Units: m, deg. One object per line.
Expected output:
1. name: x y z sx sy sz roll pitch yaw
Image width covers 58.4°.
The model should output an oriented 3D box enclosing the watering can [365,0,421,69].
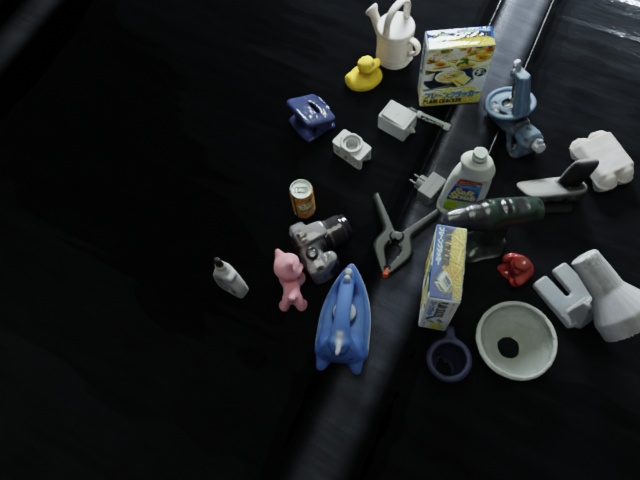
1. watering can: 0.191 -0.550 1.494 0.172 0.194 0.101 20 69 12

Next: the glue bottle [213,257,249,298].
1. glue bottle: -0.206 0.075 1.260 0.078 0.173 0.037 29 72 15

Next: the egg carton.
1. egg carton: 0.676 -0.190 1.375 0.107 0.069 0.150 -23 67 -6

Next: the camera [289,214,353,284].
1. camera: 0.012 0.005 1.316 0.137 0.101 0.143 -27 67 -8

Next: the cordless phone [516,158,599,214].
1. cordless phone: 0.538 -0.136 1.298 0.147 0.185 0.094 -9 66 0

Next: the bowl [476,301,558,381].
1. bowl: 0.408 0.219 1.213 0.167 0.075 0.167 -1 67 3

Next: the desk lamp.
1. desk lamp: 0.560 0.117 1.171 0.118 0.214 0.203 -33 68 -10

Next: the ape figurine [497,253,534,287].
1. ape figurine: 0.440 0.061 1.269 0.076 0.092 0.078 3 67 5

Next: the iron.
1. iron: 0.052 0.149 1.229 0.118 0.141 0.258 5 67 6

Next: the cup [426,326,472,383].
1. cup: 0.265 0.246 1.199 0.091 0.095 0.118 5 67 6

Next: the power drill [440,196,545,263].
1. power drill: 0.362 -0.026 1.249 0.229 0.208 0.075 -14 66 -2

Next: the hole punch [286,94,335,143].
1. hole punch: -0.023 -0.325 1.467 0.101 0.091 0.108 -35 69 -11

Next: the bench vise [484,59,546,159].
1. bench vise: 0.483 -0.314 1.359 0.121 0.220 0.207 -40 70 -13

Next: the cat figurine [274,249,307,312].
1. cat figurine: -0.068 0.086 1.277 0.067 0.118 0.128 -7 66 1

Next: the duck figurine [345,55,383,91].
1. duck figurine: 0.116 -0.448 1.514 0.104 0.086 0.077 -20 67 -5
